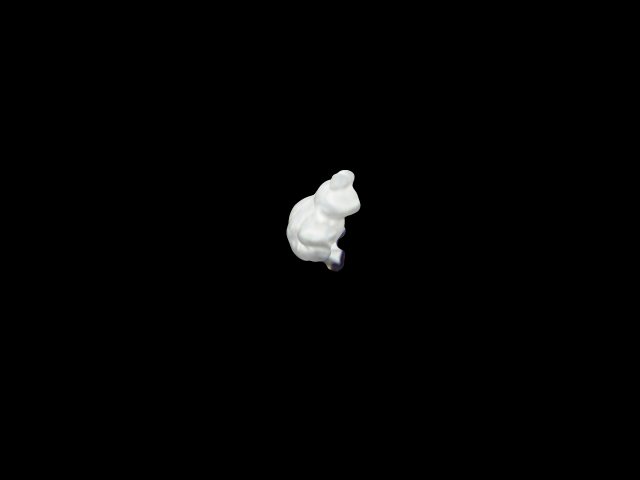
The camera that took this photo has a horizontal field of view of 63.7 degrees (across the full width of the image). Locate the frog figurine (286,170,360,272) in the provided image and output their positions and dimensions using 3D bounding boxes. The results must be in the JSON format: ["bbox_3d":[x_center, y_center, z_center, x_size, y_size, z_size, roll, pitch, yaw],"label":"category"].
[{"bbox_3d":[0.003,-0.043,0.850,0.123,0.140,0.155,17,-37,13],"label":"frog figurine"}]
